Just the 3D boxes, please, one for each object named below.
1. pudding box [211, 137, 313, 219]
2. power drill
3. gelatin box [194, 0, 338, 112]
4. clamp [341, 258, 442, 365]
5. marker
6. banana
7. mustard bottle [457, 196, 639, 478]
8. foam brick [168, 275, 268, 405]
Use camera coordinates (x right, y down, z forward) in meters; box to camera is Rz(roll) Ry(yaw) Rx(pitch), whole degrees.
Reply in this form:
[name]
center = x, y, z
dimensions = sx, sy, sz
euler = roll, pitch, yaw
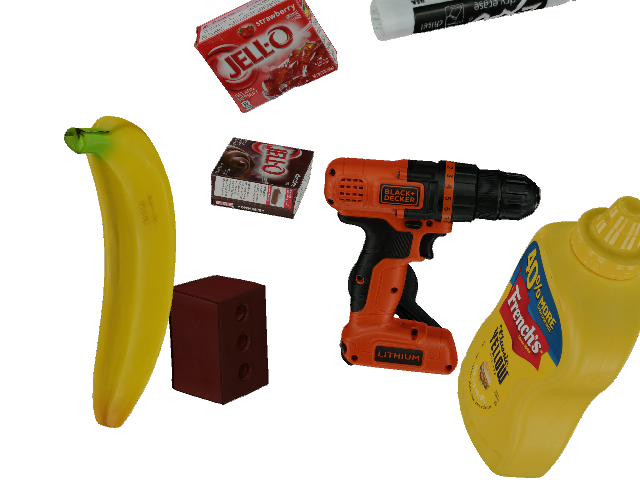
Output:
[pudding box]
center = -0.059, -0.066, 1.104
dimensions = 0.090, 0.039, 0.113
euler = 9, 28, 4
[power drill]
center = 0.091, 0.021, 0.935
dimensions = 0.184, 0.188, 0.057
euler = 6, 17, 7
[gelatin box]
center = -0.042, -0.148, 0.826
dimensions = 0.089, 0.030, 0.073
euler = -22, -51, 17
[clamp]
center = 0.084, 0.070, 1.188
dimensions = 0.120, 0.171, 0.039
euler = 5, -43, -3
[marker]
center = 0.083, -0.111, 0.487
dimensions = 0.121, 0.020, 0.020
euler = -13, 2, -9
[banana]
center = -0.103, 0.010, 0.552
dimensions = 0.037, 0.198, 0.069
euler = 24, 43, 26
[mustard bottle]
center = 0.134, 0.047, 0.598
dimensions = 0.058, 0.096, 0.192
euler = 7, -43, -12
[foam brick]
center = -0.073, 0.069, 0.768
dimensions = 0.051, 0.078, 0.052
euler = 9, 17, 38
